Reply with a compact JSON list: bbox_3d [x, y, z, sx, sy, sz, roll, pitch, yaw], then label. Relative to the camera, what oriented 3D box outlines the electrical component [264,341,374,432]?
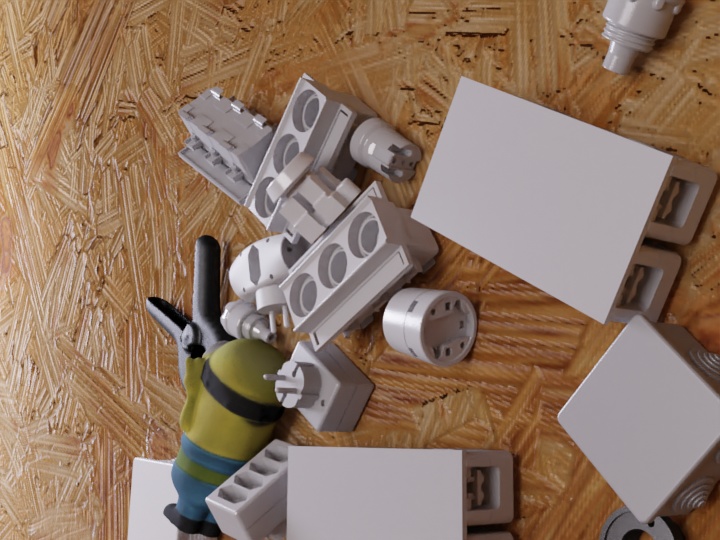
[{"bbox_3d":[-0.042,0.093,0.870,0.066,0.077,0.047,42,115,44],"label":"electrical component"}]

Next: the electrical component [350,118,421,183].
[{"bbox_3d":[0.021,-0.094,0.858,0.046,0.040,0.040,39,113,38],"label":"electrical component"}]

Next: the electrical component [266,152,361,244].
[{"bbox_3d":[-0.040,-0.060,0.850,0.055,0.048,0.066,43,119,-5],"label":"electrical component"}]

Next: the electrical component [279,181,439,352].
[{"bbox_3d":[0.000,0.000,0.847,0.121,0.063,0.078,-44,53,35],"label":"electrical component"}]

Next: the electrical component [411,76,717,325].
[{"bbox_3d":[0.130,-0.048,0.710,0.186,0.060,0.105,33,108,46],"label":"electrical component"}]

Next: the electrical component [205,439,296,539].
[{"bbox_3d":[-0.072,0.199,0.896,0.047,0.083,0.075,8,128,49],"label":"electrical component"}]

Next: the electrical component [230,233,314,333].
[{"bbox_3d":[-0.074,0.015,0.944,0.077,0.043,0.079,-24,67,44],"label":"electrical component"}]

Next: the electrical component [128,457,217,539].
[{"bbox_3d":[-0.175,0.226,1.021,0.100,0.048,0.099,-4,81,48],"label":"electrical component"}]

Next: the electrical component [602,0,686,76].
[{"bbox_3d":[0.176,-0.157,0.689,0.048,0.048,0.062,44,124,43],"label":"electrical component"}]

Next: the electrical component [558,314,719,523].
[{"bbox_3d":[0.180,0.088,0.639,0.099,0.048,0.099,-58,46,25],"label":"electrical component"}]

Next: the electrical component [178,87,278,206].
[{"bbox_3d":[-0.114,-0.117,0.987,0.079,0.063,0.121,-39,43,-13],"label":"electrical component"}]

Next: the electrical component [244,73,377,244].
[{"bbox_3d":[-0.040,-0.092,0.907,0.078,0.063,0.121,45,117,43],"label":"electrical component"}]

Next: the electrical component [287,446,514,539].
[{"bbox_3d":[0.027,0.183,0.788,0.186,0.060,0.105,-9,77,48],"label":"electrical component"}]

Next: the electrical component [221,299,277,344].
[{"bbox_3d":[-0.097,0.050,0.972,0.061,0.035,0.035,26,104,45],"label":"electrical component"}]

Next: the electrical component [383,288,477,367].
[{"bbox_3d":[0.050,0.040,0.791,0.047,0.055,0.055,10,91,52],"label":"electrical component"}]
